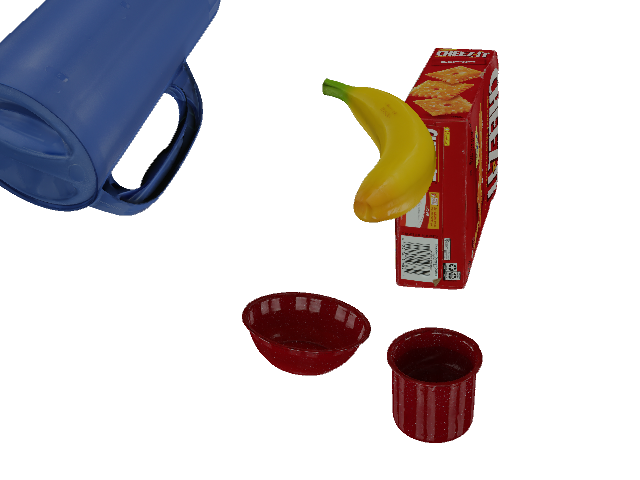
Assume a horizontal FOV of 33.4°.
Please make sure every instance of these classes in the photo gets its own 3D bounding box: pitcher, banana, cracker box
[{"bbox_3d":[-0.171,-0.143,0.868,0.145,0.242,0.149,11,-39,25],"label":"pitcher"},{"bbox_3d":[0.045,-0.060,0.721,0.069,0.037,0.198,-2,29,-6],"label":"banana"},{"bbox_3d":[0.123,-0.074,1.007,0.072,0.164,0.213,5,27,15],"label":"cracker box"}]

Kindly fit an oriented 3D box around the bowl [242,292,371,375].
[{"bbox_3d":[-0.020,0.123,1.335,0.162,0.055,0.162,6,22,-2],"label":"bowl"}]

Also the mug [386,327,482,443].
[{"bbox_3d":[0.120,0.141,1.068,0.093,0.081,0.117,22,39,34],"label":"mug"}]
